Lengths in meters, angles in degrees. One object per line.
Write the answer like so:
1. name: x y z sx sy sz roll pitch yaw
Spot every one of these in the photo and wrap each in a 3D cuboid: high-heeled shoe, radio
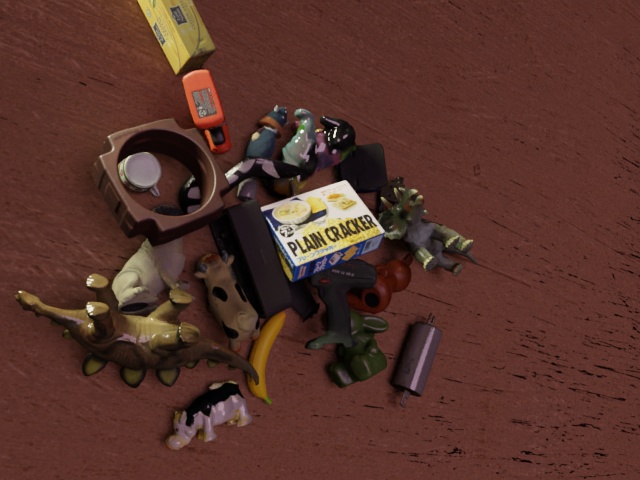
1. high-heeled shoe: -0.161 -0.103 1.107 0.249 0.086 0.145 6 101 -15
2. radio: -0.143 0.041 1.094 0.073 0.131 0.229 -21 95 -32

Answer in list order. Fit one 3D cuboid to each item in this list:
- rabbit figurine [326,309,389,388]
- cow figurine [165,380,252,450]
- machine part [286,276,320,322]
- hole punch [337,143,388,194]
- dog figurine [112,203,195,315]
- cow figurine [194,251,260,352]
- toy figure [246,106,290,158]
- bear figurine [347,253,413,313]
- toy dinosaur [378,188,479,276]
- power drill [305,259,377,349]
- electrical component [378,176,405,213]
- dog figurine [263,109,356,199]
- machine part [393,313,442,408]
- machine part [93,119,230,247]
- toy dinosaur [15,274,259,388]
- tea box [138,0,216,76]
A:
1. rabbit figurine: 0.087 0.225 1.224 0.159 0.121 0.170 -18 78 -36
2. cow figurine: -0.224 0.337 1.042 0.167 0.068 0.098 -13 85 -35
3. machine part: -0.049 0.113 1.186 0.084 0.039 0.138 -30 108 -1
4. hole punch: 0.099 -0.170 1.309 0.116 0.092 0.142 -6 89 -1
5. dog figurine: -0.330 0.032 1.017 0.172 0.121 0.190 -10 67 -22
6. cow figurine: -0.186 0.109 1.055 0.085 0.127 0.195 -23 66 -25
7. toy figure: -0.117 -0.234 1.191 0.058 0.064 0.154 17 65 10
8. bear figurine: 0.141 0.092 1.284 0.196 0.132 0.120 -42 150 -56
9. toy dinosaur: 0.268 -0.007 1.346 0.131 0.192 0.404 -50 149 8
10. power drill: 0.005 0.125 1.133 0.232 0.086 0.207 2 78 -15
11. electrical component: 0.187 -0.112 1.371 0.078 0.045 0.102 5 76 -2
12. dog figurine: -0.024 -0.165 1.207 0.191 0.108 0.219 13 81 -12
13. machine part: 0.241 0.293 1.327 0.079 0.079 0.243 34 68 -23
14. machine part: -0.284 -0.104 0.969 0.201 0.087 0.201 -29 85 -36
15. toy dinosaur: -0.289 0.178 0.948 0.471 0.198 0.105 22 39 -24
16. tea box: -0.291 -0.436 1.089 0.068 0.098 0.169 -33 99 -31
